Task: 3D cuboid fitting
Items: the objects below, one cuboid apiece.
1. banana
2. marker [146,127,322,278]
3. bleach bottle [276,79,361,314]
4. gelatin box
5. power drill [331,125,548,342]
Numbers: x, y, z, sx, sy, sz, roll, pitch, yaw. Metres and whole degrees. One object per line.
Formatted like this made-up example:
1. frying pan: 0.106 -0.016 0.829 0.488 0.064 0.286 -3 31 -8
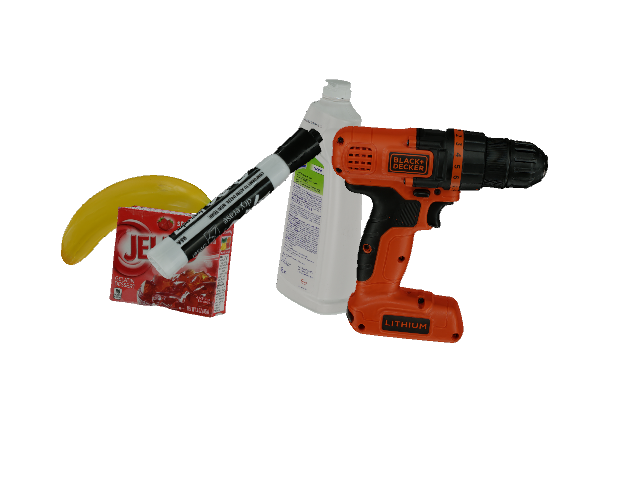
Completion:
1. banana: -0.183 -0.023 1.016 0.198 0.069 0.037 -13 19 28
2. marker: -0.046 -0.023 0.600 0.121 0.020 0.020 -41 13 -16
3. bleach bottle: 0.009 -0.051 1.189 0.067 0.251 0.103 -7 22 -40
4. gelatin box: -0.113 0.015 0.807 0.089 0.073 0.030 9 6 18
5. power drill: 0.097 -0.007 0.935 0.184 0.188 0.057 5 18 5
